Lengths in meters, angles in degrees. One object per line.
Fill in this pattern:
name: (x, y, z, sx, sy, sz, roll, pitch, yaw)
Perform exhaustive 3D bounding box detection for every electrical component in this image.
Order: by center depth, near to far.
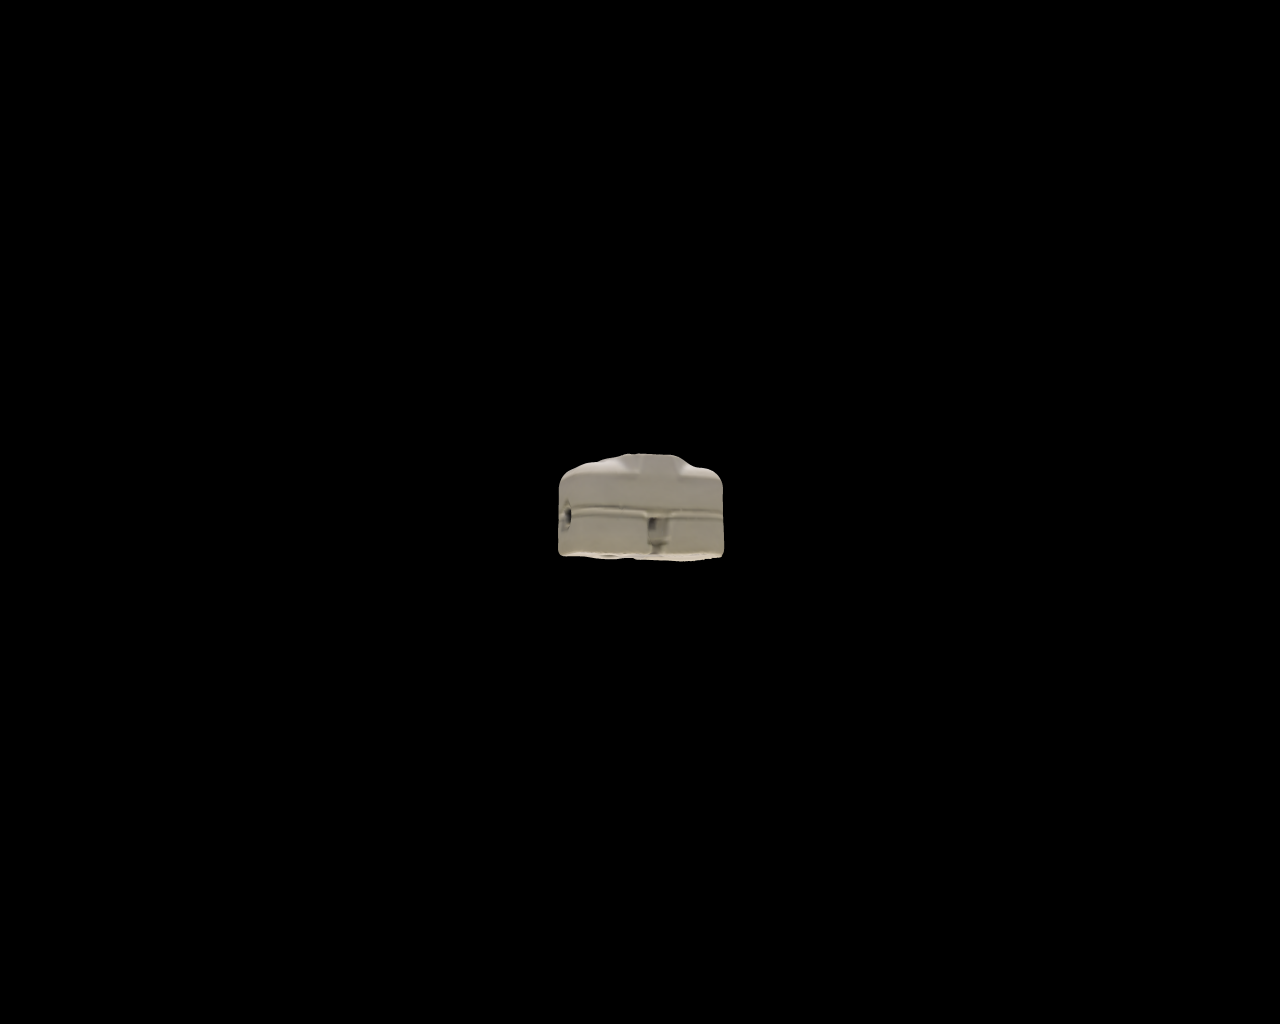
electrical component: (0.001, -0.003, 0.650, 0.095, 0.059, 0.053, 3, -7, -22)
